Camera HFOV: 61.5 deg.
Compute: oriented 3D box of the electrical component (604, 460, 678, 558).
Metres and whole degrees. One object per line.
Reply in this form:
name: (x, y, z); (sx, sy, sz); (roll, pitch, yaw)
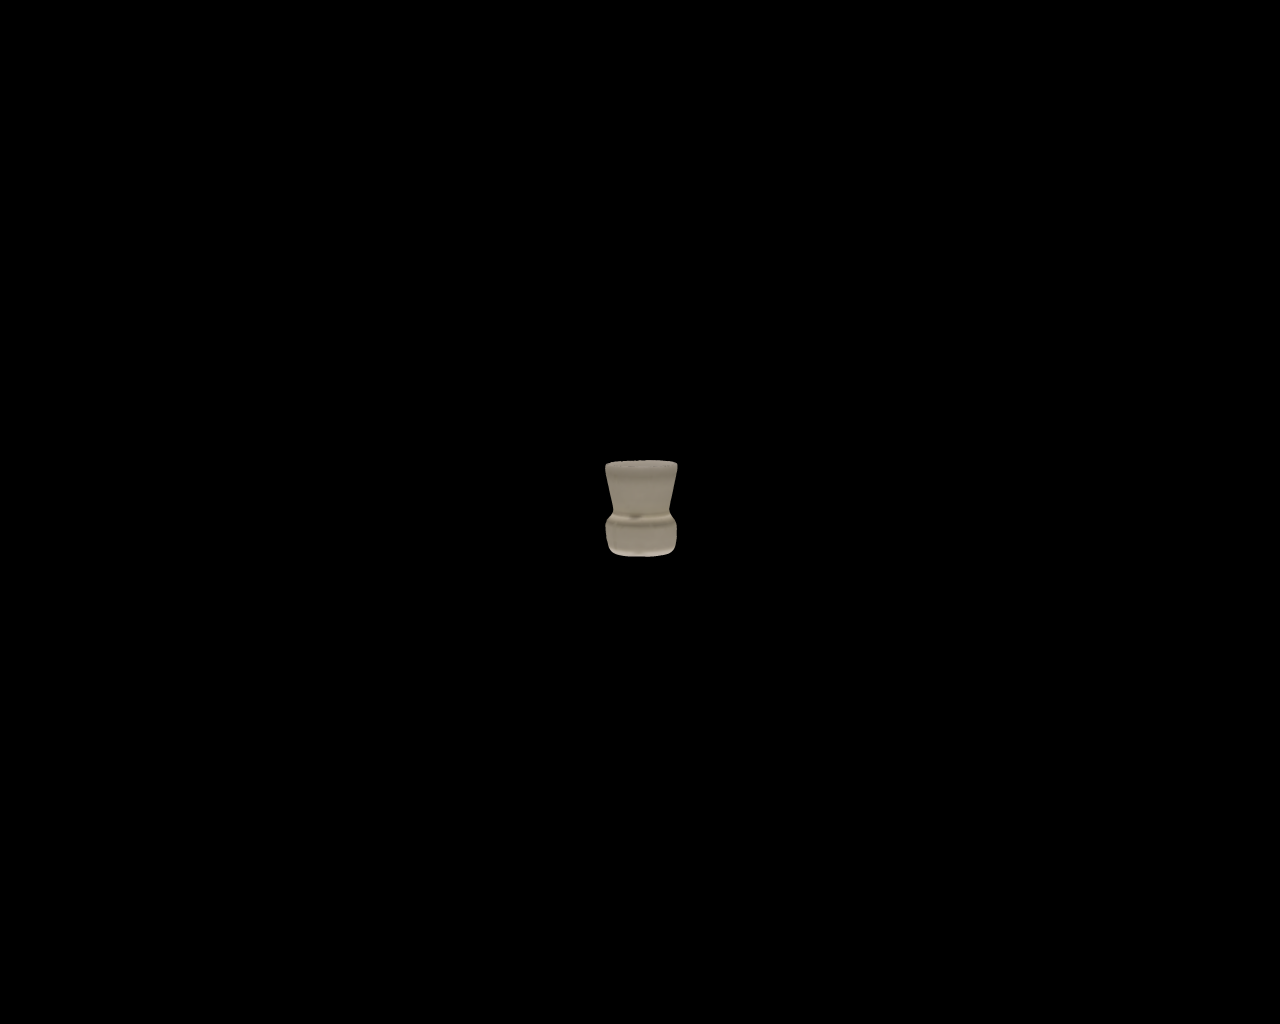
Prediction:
electrical component: (0.001, -0.003, 0.650); (0.045, 0.055, 0.045); (0, 8, 0)
